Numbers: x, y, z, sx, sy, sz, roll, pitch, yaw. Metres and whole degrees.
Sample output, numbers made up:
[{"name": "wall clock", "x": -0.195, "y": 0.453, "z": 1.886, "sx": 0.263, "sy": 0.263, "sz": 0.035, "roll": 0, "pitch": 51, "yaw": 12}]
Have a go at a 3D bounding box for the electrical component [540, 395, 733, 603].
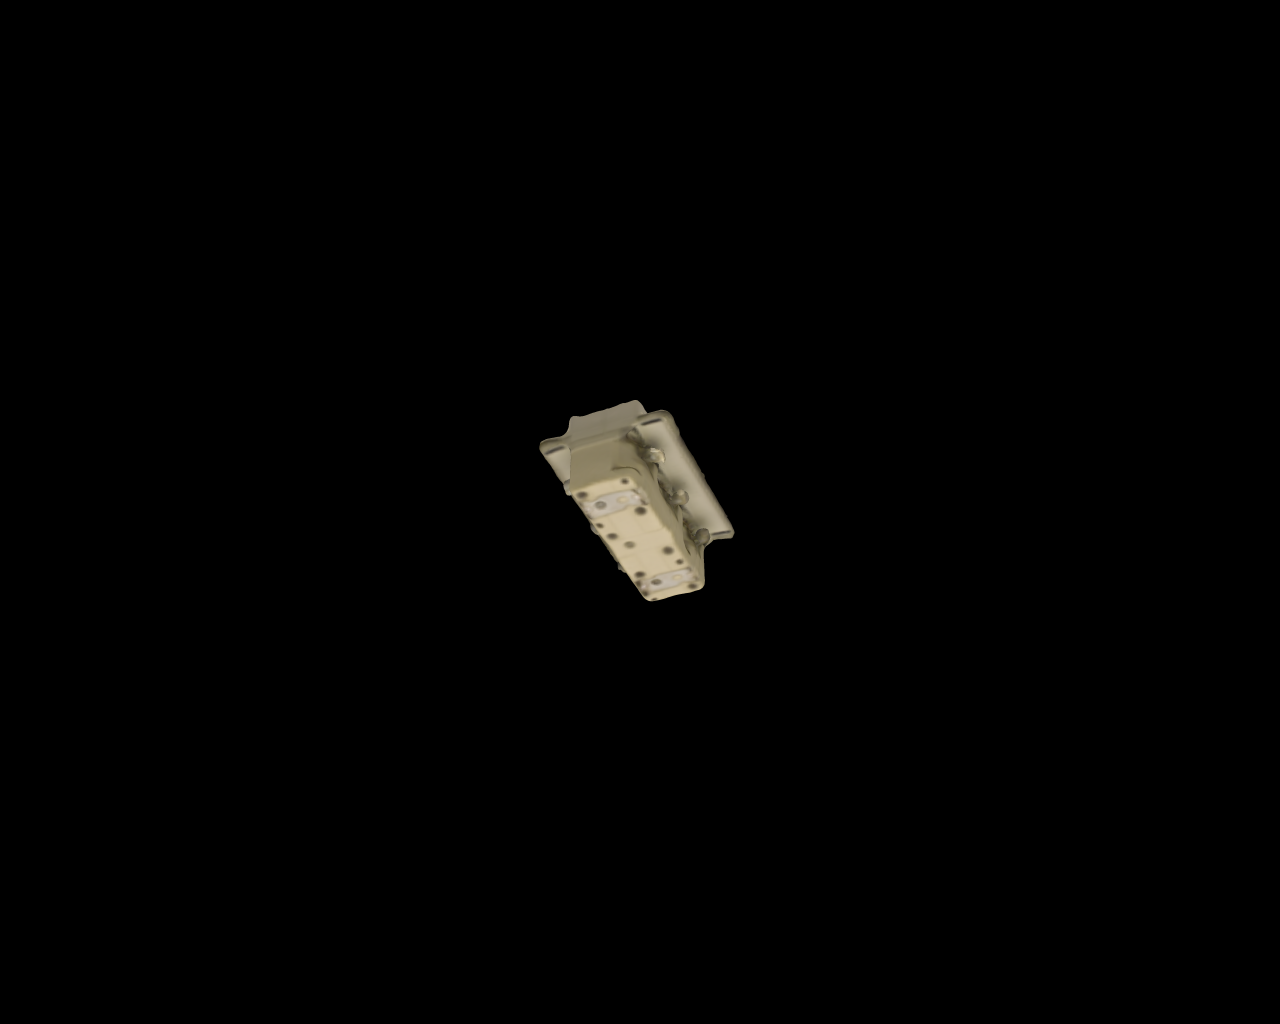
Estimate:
[{"name": "electrical component", "x": 0.001, "y": -0.003, "z": 0.650, "sx": 0.079, "sy": 0.063, "sz": 0.121, "roll": -14, "pitch": -42, "yaw": 17}]
